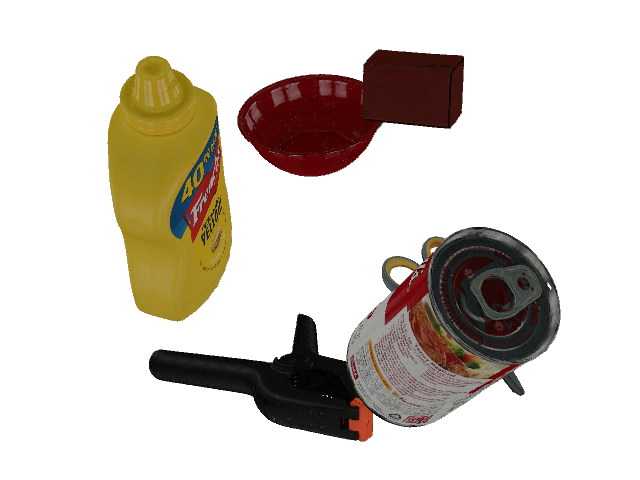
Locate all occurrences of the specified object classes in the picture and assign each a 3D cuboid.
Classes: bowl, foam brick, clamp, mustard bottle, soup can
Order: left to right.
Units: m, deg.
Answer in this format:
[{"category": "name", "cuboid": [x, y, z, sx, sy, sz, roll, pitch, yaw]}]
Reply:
[{"category": "mustard bottle", "cuboid": [-0.090, -0.038, 0.642, 0.058, 0.096, 0.192, 16, -33, 10]}, {"category": "clamp", "cuboid": [-0.019, 0.109, 0.879, 0.164, 0.036, 0.210, -16, 23, -40]}, {"category": "bowl", "cuboid": [-0.008, -0.118, 1.165, 0.162, 0.055, 0.162, -4, 39, 3]}, {"category": "foam brick", "cuboid": [0.079, -0.129, 0.908, 0.078, 0.051, 0.053, 8, 26, 17]}, {"category": "soup can", "cuboid": [0.062, 0.046, 0.526, 0.068, 0.068, 0.102, 0, -26, -23]}]

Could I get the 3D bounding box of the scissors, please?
[{"category": "scissors", "cuboid": [0.118, 0.071, 1.010, 0.096, 0.016, 0.202, -6, 45, -8]}]
